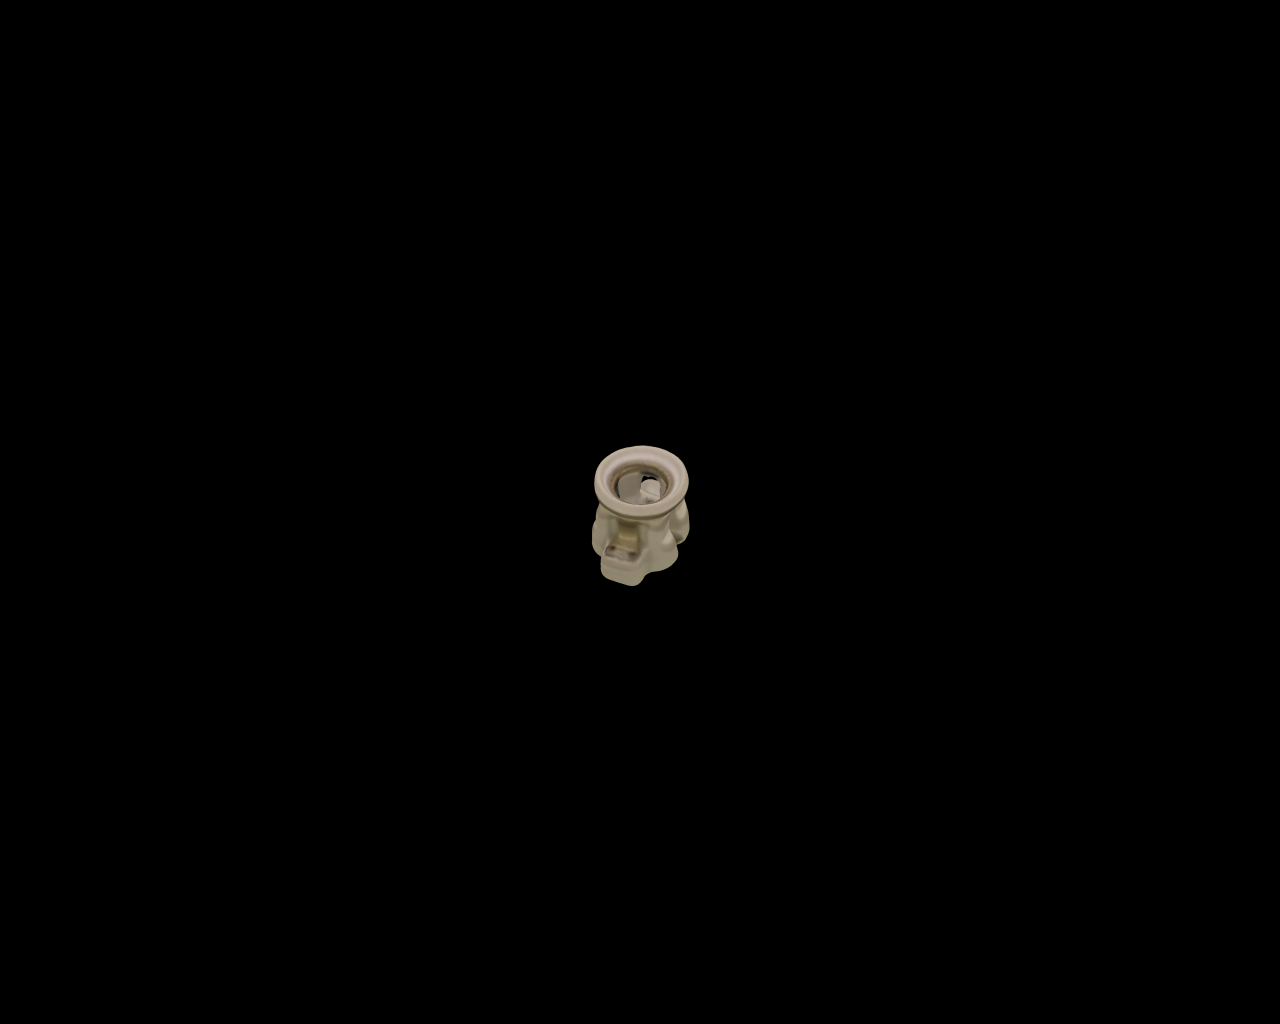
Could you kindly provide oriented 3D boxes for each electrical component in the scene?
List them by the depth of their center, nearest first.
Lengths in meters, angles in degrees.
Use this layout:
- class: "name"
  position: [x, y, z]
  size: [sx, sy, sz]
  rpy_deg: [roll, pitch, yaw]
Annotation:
- class: "electrical component"
  position: [0.001, -0.003, 0.650]
  size: [0.058, 0.056, 0.078]
  rpy_deg: [15, 47, 15]
